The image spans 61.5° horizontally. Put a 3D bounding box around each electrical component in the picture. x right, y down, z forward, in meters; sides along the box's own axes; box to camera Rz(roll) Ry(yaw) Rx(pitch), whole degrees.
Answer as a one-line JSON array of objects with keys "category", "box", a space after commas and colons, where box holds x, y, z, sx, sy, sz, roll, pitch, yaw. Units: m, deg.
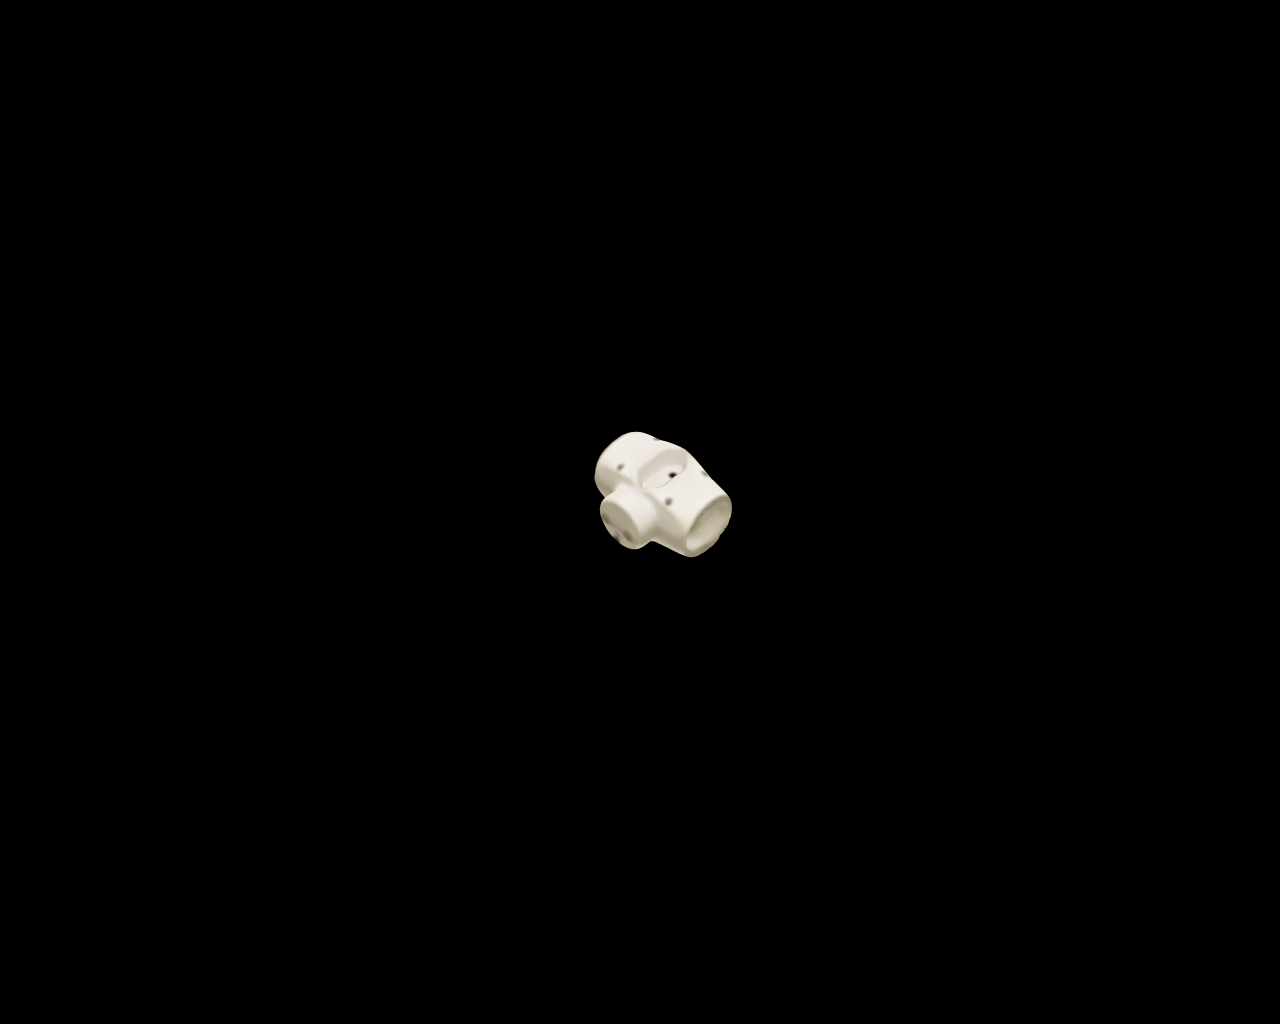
[{"category": "electrical component", "box": [0.001, -0.003, 0.650, 0.079, 0.043, 0.077, -36, 58, -27]}]
